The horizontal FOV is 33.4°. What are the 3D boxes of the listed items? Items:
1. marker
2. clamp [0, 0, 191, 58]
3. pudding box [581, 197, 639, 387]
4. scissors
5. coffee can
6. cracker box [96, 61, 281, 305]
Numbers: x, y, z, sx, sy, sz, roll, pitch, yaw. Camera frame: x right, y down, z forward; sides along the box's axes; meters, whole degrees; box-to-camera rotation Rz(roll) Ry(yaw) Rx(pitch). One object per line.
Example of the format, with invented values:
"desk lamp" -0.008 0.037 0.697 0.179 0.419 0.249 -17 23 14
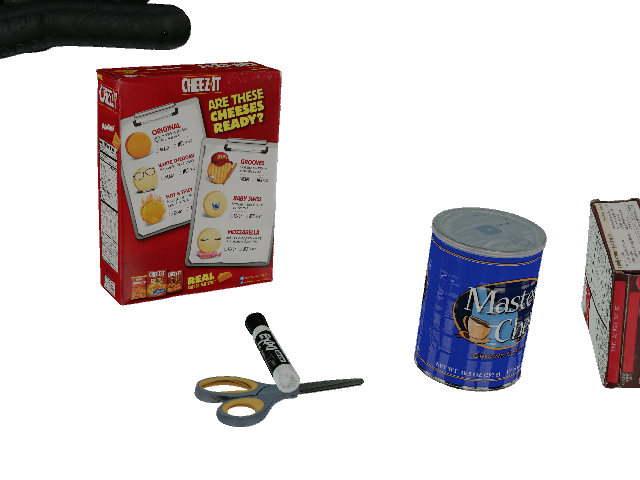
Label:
"marker" -0.042 0.090 0.888 0.020 0.020 0.121 0 20 -17
"clamp" -0.165 -0.134 0.627 0.171 0.039 0.120 -4 22 -9
"pudding box" 0.205 0.034 0.726 0.039 0.090 0.113 0 27 4
"scissors" -0.038 0.177 1.189 0.201 0.016 0.096 3 24 -13
"coffee can" 0.145 0.053 0.983 0.103 0.140 0.103 5 23 -2
"cracker box" -0.126 -0.058 1.016 0.163 0.214 0.072 -8 21 -30
